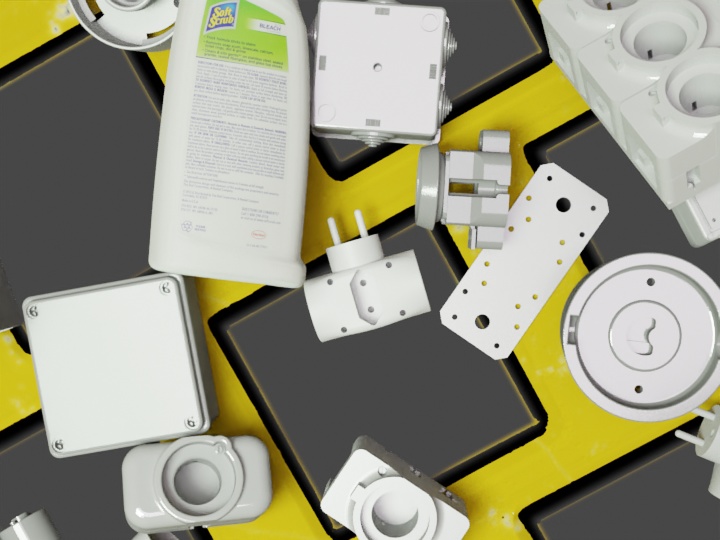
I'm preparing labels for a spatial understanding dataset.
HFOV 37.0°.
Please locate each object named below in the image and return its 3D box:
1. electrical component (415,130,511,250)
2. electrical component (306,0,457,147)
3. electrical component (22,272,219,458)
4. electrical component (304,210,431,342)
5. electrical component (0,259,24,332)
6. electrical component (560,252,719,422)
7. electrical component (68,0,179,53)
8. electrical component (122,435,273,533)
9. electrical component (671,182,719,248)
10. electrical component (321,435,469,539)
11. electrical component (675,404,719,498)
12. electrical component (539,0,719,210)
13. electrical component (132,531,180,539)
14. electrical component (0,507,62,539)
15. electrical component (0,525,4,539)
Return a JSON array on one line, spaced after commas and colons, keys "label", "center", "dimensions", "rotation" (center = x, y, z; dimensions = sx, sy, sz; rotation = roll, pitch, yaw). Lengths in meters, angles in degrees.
[{"label": "electrical component", "center": [0.067, -0.054, 0.710], "dimensions": [0.057, 0.058, 0.078], "rotation": [3, 93, -1]}, {"label": "electrical component", "center": [0.012, -0.131, 0.714], "dimensions": [0.100, 0.048, 0.099], "rotation": [5, 93, 3]}, {"label": "electrical component", "center": [-0.159, 0.062, 0.725], "dimensions": [0.109, 0.056, 0.108], "rotation": [-10, 92, 3]}, {"label": "electrical component", "center": [0.000, 0.000, 0.722], "dimensions": [0.077, 0.043, 0.079], "rotation": [-16, 91, 3]}, {"label": "electrical component", "center": [-0.298, -0.037, 0.702], "dimensions": [0.060, 0.105, 0.186], "rotation": [-20, 92, 3]}, {"label": "electrical component", "center": [0.183, 0.041, 0.708], "dimensions": [0.108, 0.060, 0.108], "rotation": [0, 93, 2]}, {"label": "electrical component", "center": [-0.146, -0.196, 0.722], "dimensions": [0.099, 0.064, 0.099], "rotation": [2, 105, 8]}, {"label": "electrical component", "center": [-0.108, 0.141, 0.710], "dimensions": [0.095, 0.059, 0.053], "rotation": [-3, 73, -12]}, {"label": "electrical component", "center": [0.228, -0.070, 0.704], "dimensions": [0.062, 0.061, 0.096], "rotation": [-26, 83, 4]}, {"label": "electrical component", "center": [0.024, 0.159, 0.722], "dimensions": [0.089, 0.056, 0.050], "rotation": [33, 93, 1]}, {"label": "electrical component", "center": [0.251, 0.114, 0.717], "dimensions": [0.079, 0.043, 0.077], "rotation": [22, 93, 2]}, {"label": "electrical component", "center": [0.186, -0.126, 0.661], "dimensions": [0.089, 0.061, 0.150], "rotation": [-29, 56, 2]}, {"label": "electrical component", "center": [-0.158, 0.218, 0.739], "dimensions": [0.043, 0.043, 0.081], "rotation": [43, 94, 0]}, {"label": "electrical component", "center": [-0.220, 0.198, 0.743], "dimensions": [0.044, 0.044, 0.065], "rotation": [-31, 86, 3]}, {"label": "electrical component", "center": [-0.275, 0.219, 0.739], "dimensions": [0.074, 0.052, 0.138], "rotation": [-25, 91, 3]}]
